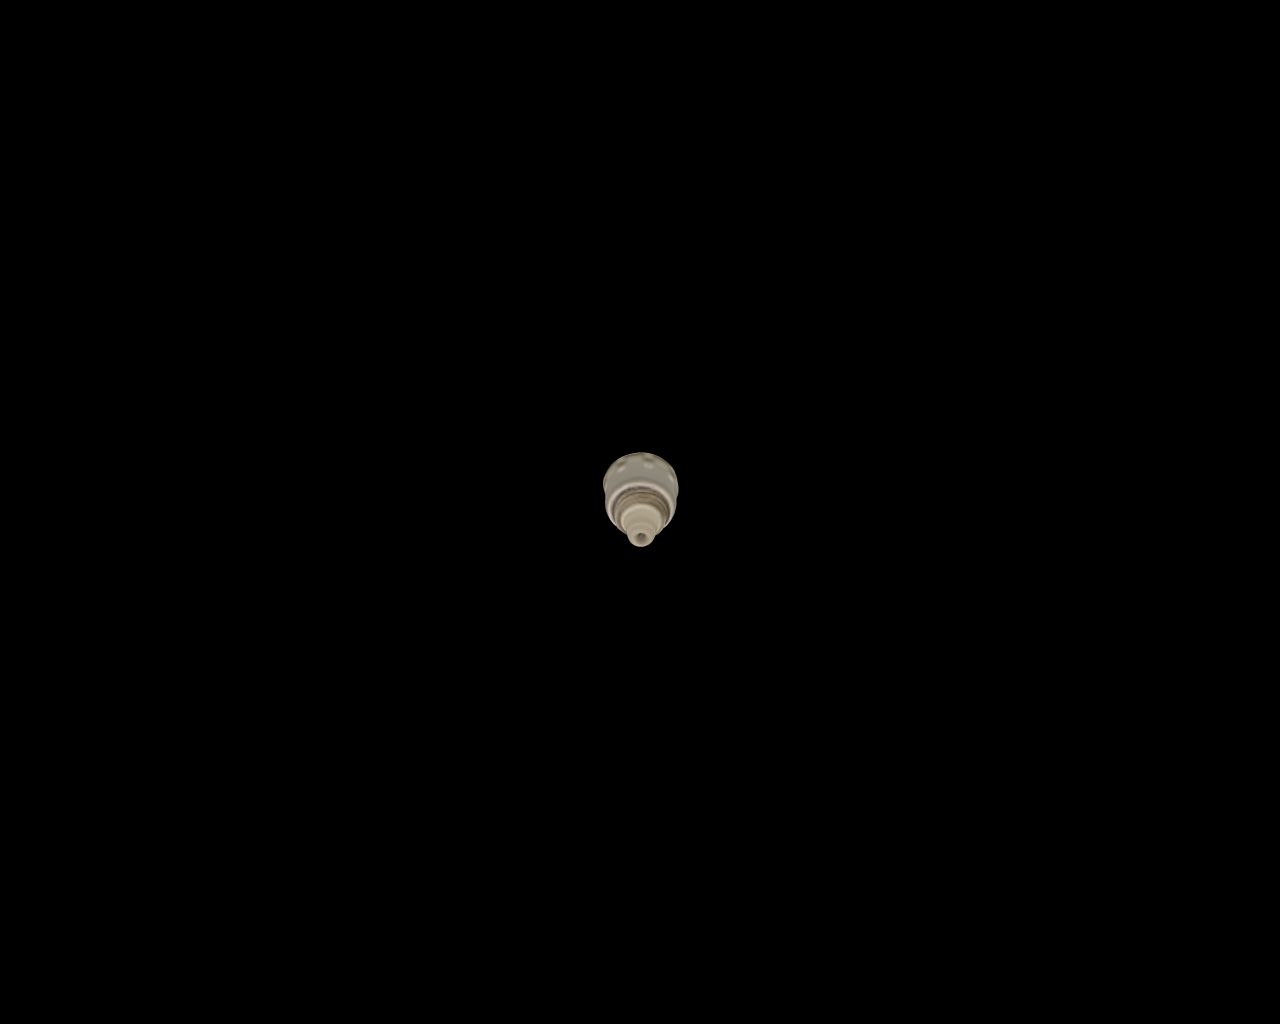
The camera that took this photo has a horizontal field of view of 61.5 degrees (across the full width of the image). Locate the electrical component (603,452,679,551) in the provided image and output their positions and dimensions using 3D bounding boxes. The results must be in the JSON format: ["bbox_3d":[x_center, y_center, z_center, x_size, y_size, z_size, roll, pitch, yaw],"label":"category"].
[{"bbox_3d":[0.001,-0.003,0.650,0.048,0.048,0.062,0,37,0],"label":"electrical component"}]
